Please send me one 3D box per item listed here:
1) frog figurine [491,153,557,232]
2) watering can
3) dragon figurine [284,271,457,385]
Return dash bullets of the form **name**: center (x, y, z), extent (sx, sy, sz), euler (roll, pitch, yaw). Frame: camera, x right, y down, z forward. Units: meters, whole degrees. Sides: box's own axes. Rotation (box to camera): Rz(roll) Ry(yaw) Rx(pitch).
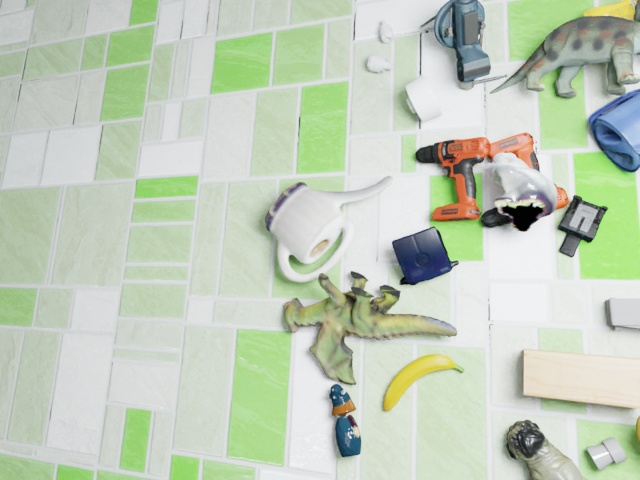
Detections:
- **frog figurine**: center (0.417, -0.118, 1.055), extent (0.137, 0.120, 0.163), euler (23, 57, -17)
- **watering can**: center (0.004, -0.063, 1.258), extent (0.227, 0.103, 0.347), euler (41, 94, 24)
- **dragon figurine**: center (0.083, 0.215, 1.183), extent (0.413, 0.122, 0.240), euler (25, 104, 26)
